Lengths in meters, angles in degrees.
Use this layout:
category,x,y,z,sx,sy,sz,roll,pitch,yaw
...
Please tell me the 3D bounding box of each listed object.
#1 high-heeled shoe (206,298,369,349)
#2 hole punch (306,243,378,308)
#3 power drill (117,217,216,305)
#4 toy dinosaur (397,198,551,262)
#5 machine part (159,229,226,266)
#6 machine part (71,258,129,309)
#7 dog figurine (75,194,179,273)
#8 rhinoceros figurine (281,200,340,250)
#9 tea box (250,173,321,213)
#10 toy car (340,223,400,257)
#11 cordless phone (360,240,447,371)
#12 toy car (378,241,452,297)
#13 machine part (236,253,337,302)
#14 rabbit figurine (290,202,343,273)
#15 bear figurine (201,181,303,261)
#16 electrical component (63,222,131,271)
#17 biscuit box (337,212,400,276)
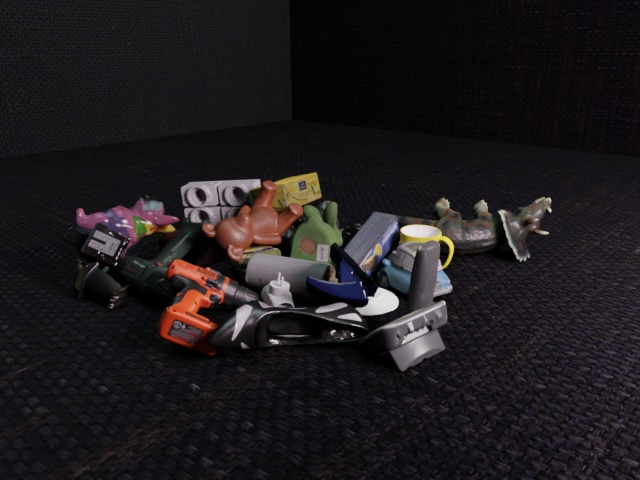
category,x,y,z,sx,sy,sz,roll,pitch,yaw
high-heeled shoe,-0.043,0.152,0.862,0.249,0.086,0.145,-19,34,-38
hole punch,0.037,0.081,0.957,0.116,0.142,0.092,41,76,11
power drill,-0.298,0.045,1.113,0.232,0.085,0.207,8,48,38
toy dinosaur,0.344,-0.018,1.290,0.405,0.131,0.192,-6,19,3
machine part,-0.299,0.009,1.300,0.179,0.056,0.179,-2,19,1
machine part,-0.439,0.091,1.060,0.139,0.084,0.039,20,4,27
dog figurine,-0.429,-0.009,1.201,0.219,0.191,0.108,-3,-19,-21
rhinoceros figurine,-0.043,-0.033,1.324,0.190,0.112,0.073,-25,29,-7
tea box,-0.079,-0.113,1.307,0.098,0.068,0.169,-7,13,28
toy car,0.132,0.002,1.312,0.202,0.056,0.073,9,28,28
cordless phone,0.141,0.097,0.847,0.146,0.184,0.089,-15,28,-36
toy car,0.191,0.056,1.087,0.109,0.102,0.162,-11,20,-25
machine part,-0.060,0.074,1.079,0.243,0.079,0.079,8,21,21
rabbit figurine,-0.003,-0.004,1.228,0.121,0.159,0.170,-5,2,17
bear figurine,-0.146,-0.040,1.146,0.120,0.132,0.196,43,25,15
electrical component,-0.459,0.005,1.098,0.119,0.075,0.048,30,-29,-14
biscuit box,0.109,0.015,1.187,0.063,0.059,0.203,11,40,30
